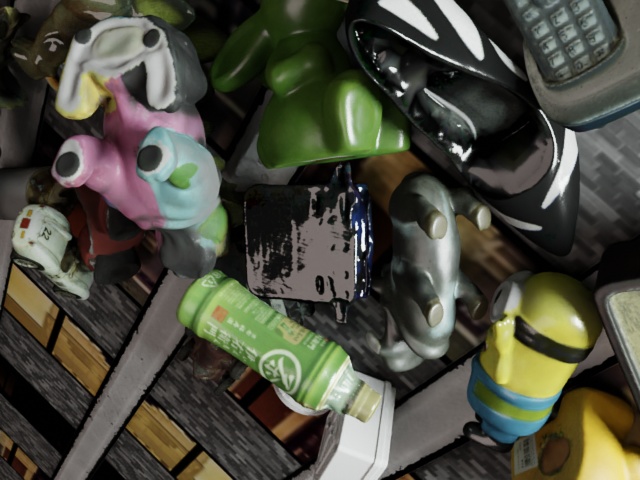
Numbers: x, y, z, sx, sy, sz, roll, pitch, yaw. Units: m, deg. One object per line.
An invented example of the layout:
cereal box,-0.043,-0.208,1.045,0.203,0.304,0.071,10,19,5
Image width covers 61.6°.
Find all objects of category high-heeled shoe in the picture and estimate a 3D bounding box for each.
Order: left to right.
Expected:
high-heeled shoe,0.110,-0.072,0.375,0.086,0.145,0.248,-28,97,40

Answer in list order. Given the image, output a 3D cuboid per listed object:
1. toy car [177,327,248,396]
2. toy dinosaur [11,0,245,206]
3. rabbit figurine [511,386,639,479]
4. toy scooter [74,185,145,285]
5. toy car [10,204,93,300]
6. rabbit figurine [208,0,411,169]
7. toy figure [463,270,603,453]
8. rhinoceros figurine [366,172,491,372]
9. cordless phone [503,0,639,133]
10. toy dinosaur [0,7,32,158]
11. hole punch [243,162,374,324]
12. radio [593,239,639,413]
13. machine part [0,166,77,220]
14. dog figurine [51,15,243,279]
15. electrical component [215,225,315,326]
toy car,-0.143,0.154,0.698,0.089,0.053,0.202,41,149,2
toy dinosaur,-0.191,-0.211,0.506,0.199,0.105,0.470,-8,124,26
rabbit figurine,0.269,0.235,0.467,0.173,0.162,0.122,34,119,-11
toy scooter,-0.273,-0.032,0.683,0.135,0.075,0.183,60,146,17
toy car,-0.345,0.021,0.716,0.056,0.073,0.201,4,155,2
rabbit figurine,-0.007,-0.149,0.448,0.159,0.121,0.170,-1,97,40
toy figure,0.183,0.109,0.477,0.089,0.082,0.180,10,115,8
rhinoceros figurine,0.086,0.036,0.482,0.112,0.073,0.190,28,123,49
cordless phone,0.175,-0.173,0.321,0.147,0.089,0.184,-28,95,40
toy dinosaur,-0.454,-0.108,0.661,0.131,0.192,0.404,29,118,9
hole punch,-0.001,-0.002,0.510,0.116,0.092,0.142,4,97,26
radio,0.309,0.103,0.397,0.131,0.073,0.229,-19,106,38
machine part,-0.430,-0.064,0.762,0.243,0.079,0.079,3,117,30
dog figurine,-0.133,-0.069,0.495,0.109,0.219,0.191,-5,73,11
electrical component,-0.079,0.039,0.615,0.134,0.058,0.114,4,116,30
